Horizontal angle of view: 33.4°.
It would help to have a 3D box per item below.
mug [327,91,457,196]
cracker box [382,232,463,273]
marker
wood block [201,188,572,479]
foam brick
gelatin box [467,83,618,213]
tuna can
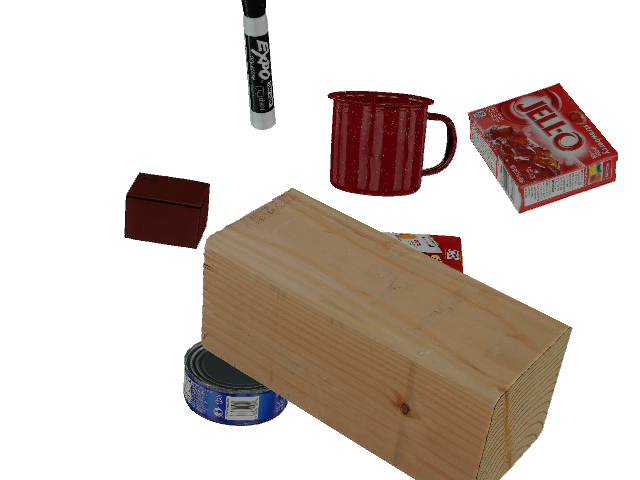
[{"bbox_3d":[0.062,-0.085,0.940,0.117,0.081,0.093,1,14,-9],"label":"mug"},{"bbox_3d":[0.041,0.042,1.131,0.214,0.072,0.164,3,15,6],"label":"cracker box"},{"bbox_3d":[-0.045,-0.134,0.763,0.020,0.121,0.020,-1,40,1],"label":"marker"},{"bbox_3d":[0.033,0.060,0.652,0.206,0.091,0.090,28,40,28],"label":"wood block"},{"bbox_3d":[-0.156,-0.031,1.091,0.078,0.051,0.053,9,31,3],"label":"foam brick"},{"bbox_3d":[0.154,-0.067,0.747,0.073,0.030,0.089,-18,46,-6],"label":"gelatin box"},{"bbox_3d":[-0.066,0.110,0.845,0.086,0.034,0.086,5,24,-2],"label":"tuna can"}]
